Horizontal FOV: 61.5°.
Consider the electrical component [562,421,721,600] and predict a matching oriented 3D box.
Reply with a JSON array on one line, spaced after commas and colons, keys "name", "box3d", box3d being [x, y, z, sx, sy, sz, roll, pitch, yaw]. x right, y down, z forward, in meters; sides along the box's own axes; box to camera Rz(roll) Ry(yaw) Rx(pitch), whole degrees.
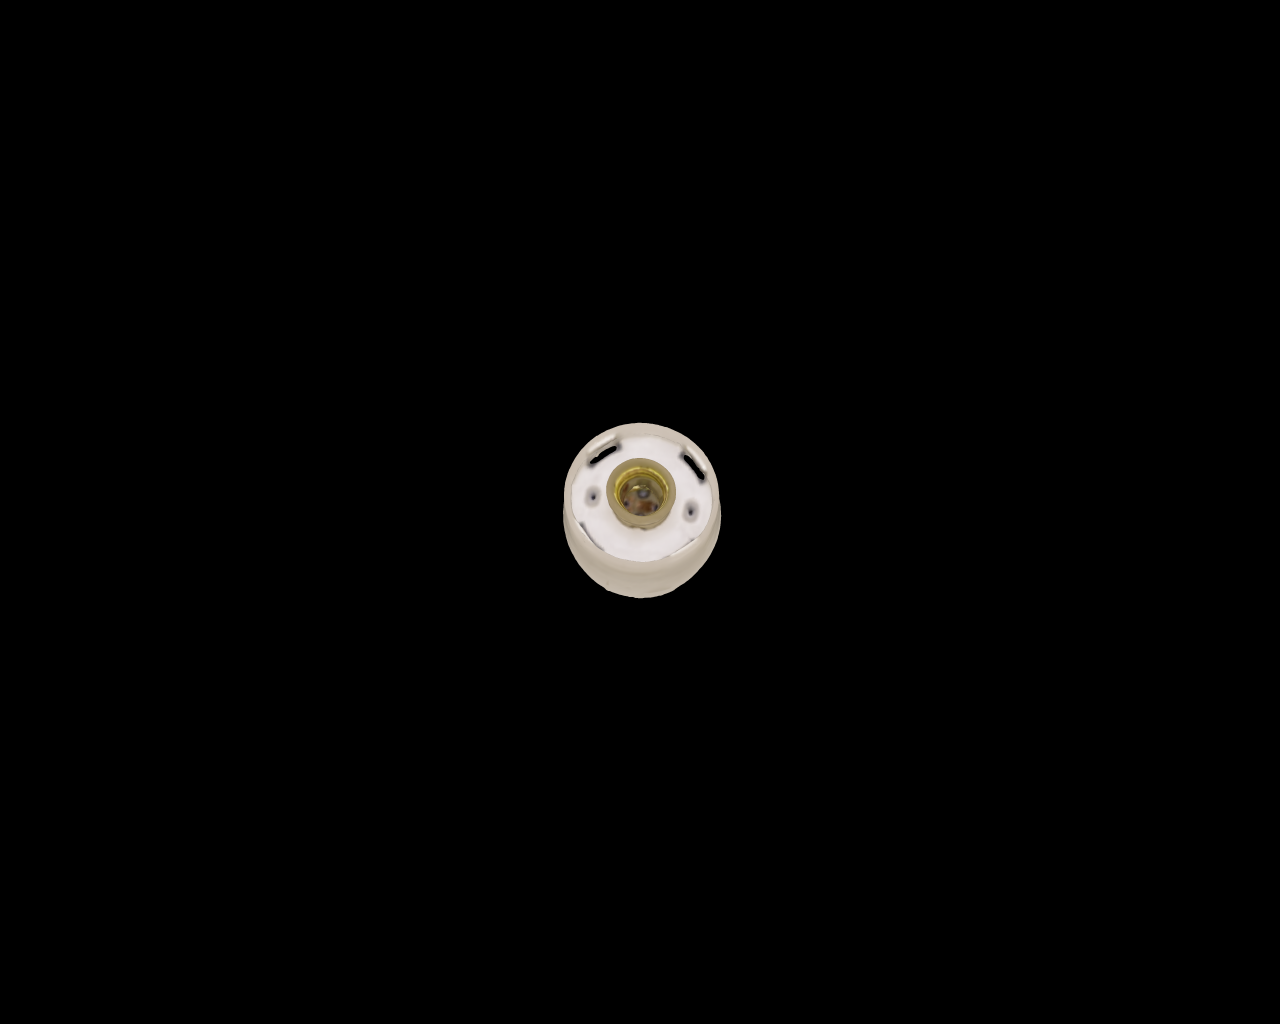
[{"name": "electrical component", "box3d": [0.001, -0.003, 0.650, 0.099, 0.099, 0.064, 0, -19, 0]}]
